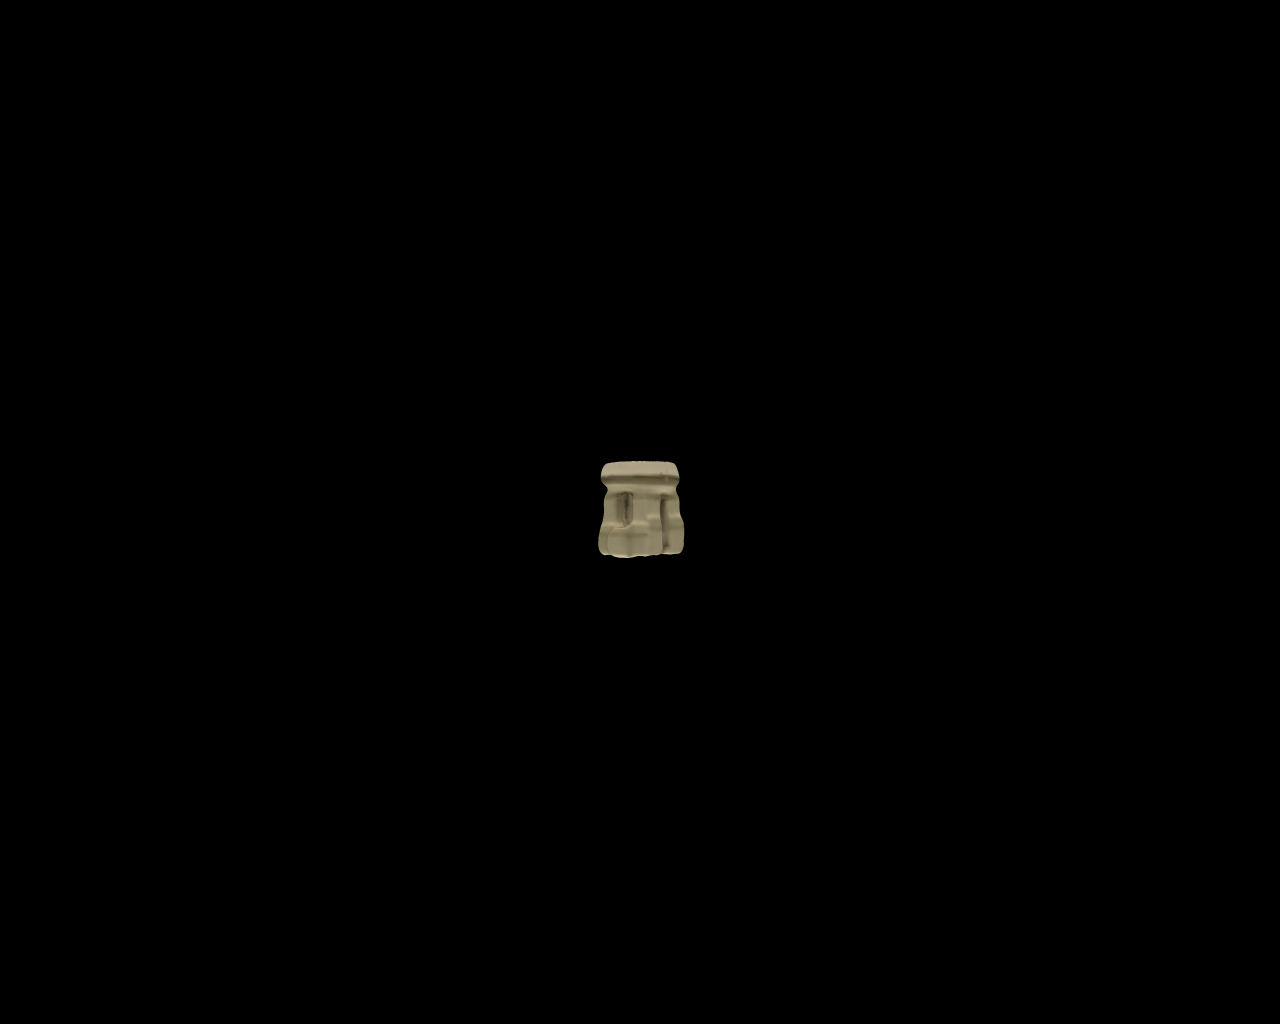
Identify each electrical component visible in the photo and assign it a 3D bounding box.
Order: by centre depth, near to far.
[{"bbox_3d":[0.001,-0.003,0.650,0.048,0.055,0.066,0,0,32],"label":"electrical component"}]
